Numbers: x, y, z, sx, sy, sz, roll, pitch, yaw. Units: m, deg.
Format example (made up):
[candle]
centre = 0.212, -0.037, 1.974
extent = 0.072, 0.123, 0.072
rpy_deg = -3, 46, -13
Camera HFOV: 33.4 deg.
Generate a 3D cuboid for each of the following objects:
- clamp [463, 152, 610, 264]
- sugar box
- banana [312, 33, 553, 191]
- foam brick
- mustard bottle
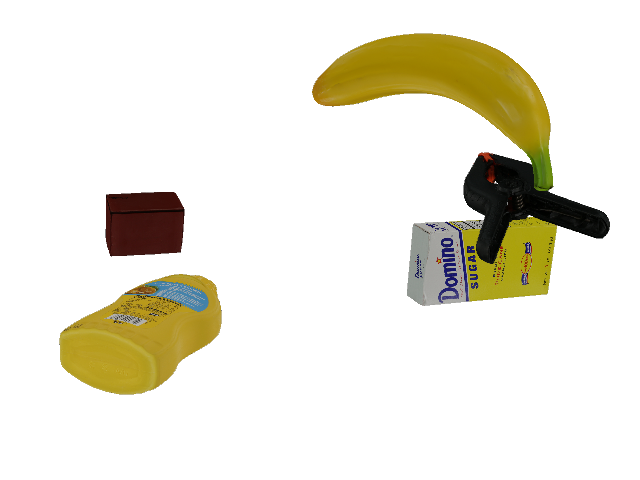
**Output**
[clamp]
centre = 0.191, -0.037, 0.990
extent = 0.120, 0.039, 0.171
rpy_deg = -3, 33, -2
[sugar box]
centre = 0.192, 0.023, 1.270
extent = 0.176, 0.093, 0.048
rpy_deg = -5, 20, -24
[banana]
centre = 0.069, -0.094, 0.655
extent = 0.198, 0.069, 0.037
rpy_deg = 28, 7, 42
[foam brick]
centre = -0.188, -0.018, 1.136
extent = 0.078, 0.051, 0.053
rpy_deg = -3, 24, -16
[mustard bottle]
centre = -0.144, 0.073, 0.961
extent = 0.096, 0.058, 0.191
rpy_deg = 9, 20, 19
